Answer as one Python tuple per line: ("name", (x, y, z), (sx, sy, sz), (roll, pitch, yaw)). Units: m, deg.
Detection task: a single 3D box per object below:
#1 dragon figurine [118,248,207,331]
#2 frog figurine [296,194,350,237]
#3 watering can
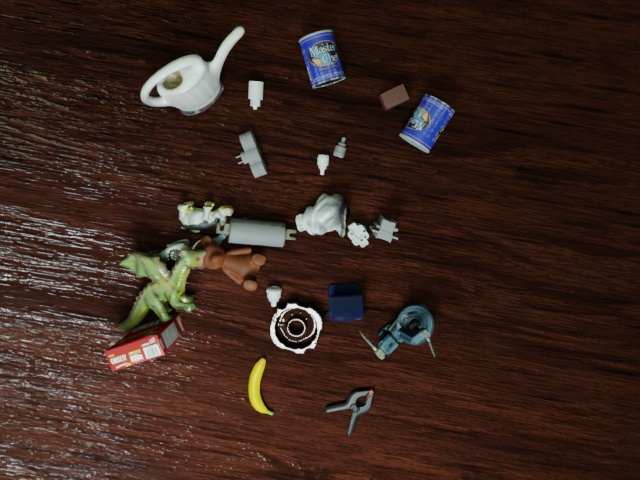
("dragon figurine", (-0.510, 0.134, 1.561), (0.408, 0.124, 0.240), (-22, 109, 14))
("frog figurine", (0.005, -0.078, 1.557), (0.159, 0.120, 0.140), (6, 66, 9))
("watering can", (-0.337, -0.465, 1.459), (0.347, 0.223, 0.105), (-29, 80, 5))
